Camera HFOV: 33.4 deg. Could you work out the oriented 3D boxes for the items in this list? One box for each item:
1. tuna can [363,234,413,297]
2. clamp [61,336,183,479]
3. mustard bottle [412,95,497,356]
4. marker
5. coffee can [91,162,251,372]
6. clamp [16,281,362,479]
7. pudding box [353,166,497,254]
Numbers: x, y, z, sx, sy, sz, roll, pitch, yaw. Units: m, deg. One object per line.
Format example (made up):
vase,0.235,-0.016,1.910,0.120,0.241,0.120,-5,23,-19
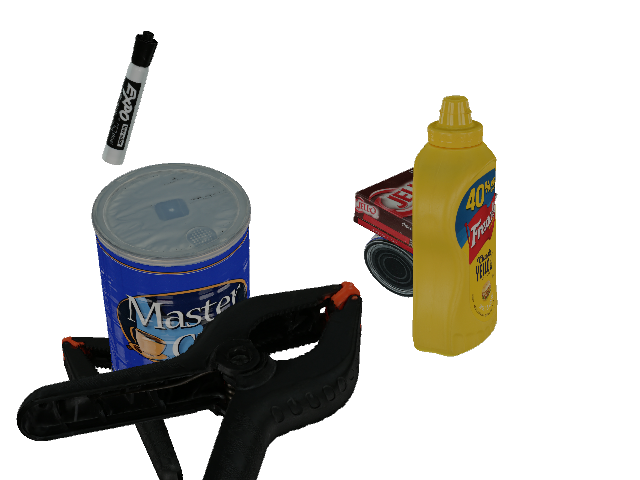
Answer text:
tuna can,0.093,0.023,1.226,0.086,0.086,0.033,0,37,47
clamp,-0.147,0.132,0.975,0.210,0.036,0.164,25,37,31
mustard bottle,0.103,-0.015,0.816,0.058,0.192,0.096,9,23,31
marker,-0.162,-0.121,0.908,0.020,0.121,0.020,18,25,-9
coffee can,-0.099,0.033,0.734,0.103,0.140,0.103,1,39,-1
clamp,-0.033,0.073,0.477,0.171,0.039,0.120,-27,50,-31
pudding box,0.101,-0.032,1.038,0.090,0.039,0.113,31,38,34
